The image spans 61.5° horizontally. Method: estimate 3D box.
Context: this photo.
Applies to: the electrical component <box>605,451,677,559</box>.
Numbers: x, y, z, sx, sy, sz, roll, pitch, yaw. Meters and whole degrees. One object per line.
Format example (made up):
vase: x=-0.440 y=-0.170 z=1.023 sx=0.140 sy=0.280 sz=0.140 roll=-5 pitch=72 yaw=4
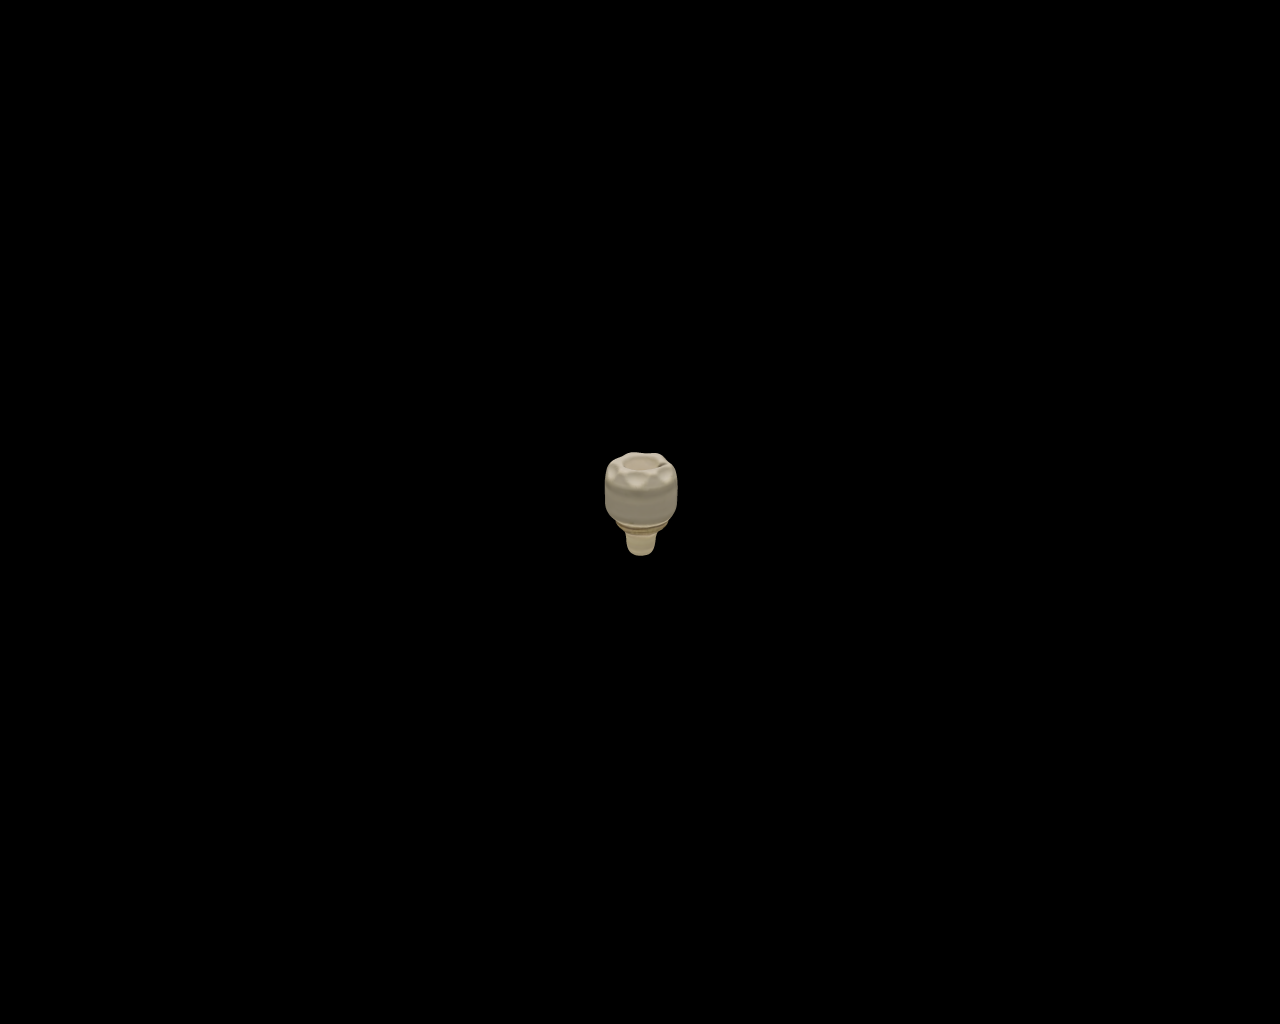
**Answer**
electrical component: x=0.001 y=-0.003 z=0.650 sx=0.043 sy=0.062 sz=0.043 roll=0 pitch=24 yaw=0
